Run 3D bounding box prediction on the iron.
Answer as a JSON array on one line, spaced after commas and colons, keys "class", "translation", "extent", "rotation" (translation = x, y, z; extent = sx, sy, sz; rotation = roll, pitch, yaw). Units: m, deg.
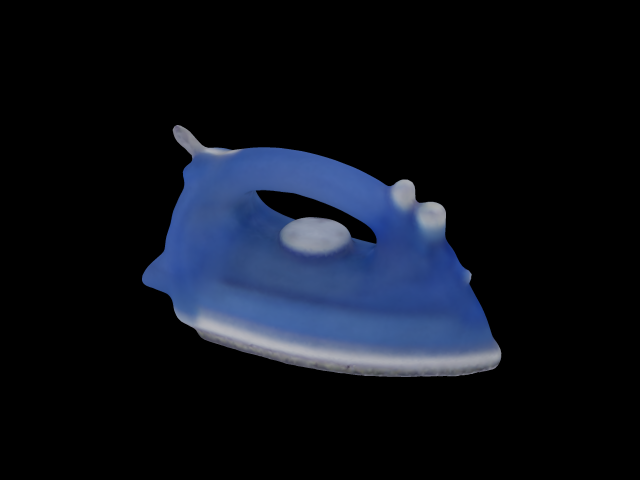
[{"class": "iron", "translation": [0.004, 0.001, 0.400], "extent": [0.257, 0.141, 0.119], "rotation": [11, 32, 18]}]
